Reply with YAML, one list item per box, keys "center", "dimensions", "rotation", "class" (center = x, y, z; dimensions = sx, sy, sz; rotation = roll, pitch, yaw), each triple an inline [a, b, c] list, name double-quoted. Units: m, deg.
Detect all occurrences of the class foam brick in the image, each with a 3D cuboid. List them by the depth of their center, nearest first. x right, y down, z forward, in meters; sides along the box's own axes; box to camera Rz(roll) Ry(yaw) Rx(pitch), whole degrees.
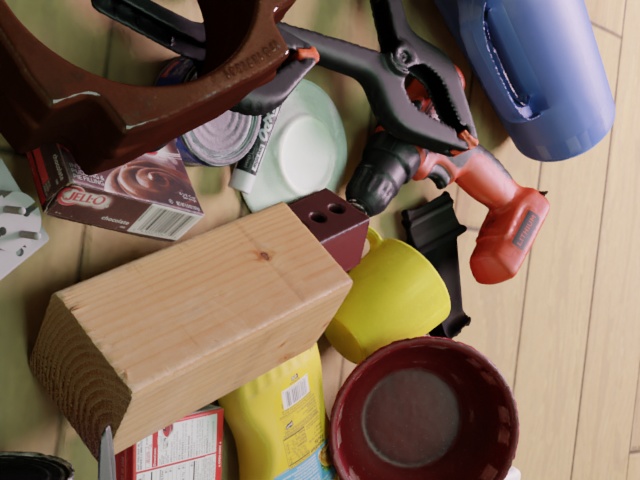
- center: [-0.006, 0.001, 0.872]
  dimensions: [0.078, 0.053, 0.051]
  rotation: [-27, 141, -40]
  class: "foam brick"

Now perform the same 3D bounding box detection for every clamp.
- center: [-0.080, -0.133, 0.756]
  dimensions: [0.171, 0.039, 0.120]
  rotation: [-20, 90, -40]
  class: "clamp"
- center: [0.063, -0.160, 0.909]
  dimensions: [0.210, 0.036, 0.164]
  rotation: [41, 62, -16]
  class: "clamp"

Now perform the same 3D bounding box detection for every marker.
- center: [-0.043, -0.095, 0.840]
  dimensions: [0.020, 0.020, 0.121]
  rotation: [22, 88, -45]
  class: "marker"

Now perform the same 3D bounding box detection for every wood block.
- center: [-0.087, 0.059, 0.757]
  dimensions: [0.205, 0.091, 0.090]
  rotation: [-24, 155, -41]
  class: "wood block"

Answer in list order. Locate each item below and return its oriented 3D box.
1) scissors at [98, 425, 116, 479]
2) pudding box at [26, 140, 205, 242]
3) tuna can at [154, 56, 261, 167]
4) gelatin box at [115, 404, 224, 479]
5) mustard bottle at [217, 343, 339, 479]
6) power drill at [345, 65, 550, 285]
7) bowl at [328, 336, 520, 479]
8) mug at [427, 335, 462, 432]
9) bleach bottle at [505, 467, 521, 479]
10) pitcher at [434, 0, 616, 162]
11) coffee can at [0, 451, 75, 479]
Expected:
- center: [-0.159, 0.206, 0.721]
  dimensions: [0.096, 0.016, 0.202]
  rotation: [-36, 146, -23]
  class: "scissors"
- center: [-0.141, -0.050, 0.716]
  dimensions: [0.113, 0.039, 0.090]
  rotation: [17, 40, -47]
  class: "pudding box"
- center: [-0.085, -0.097, 0.804]
  dimensions: [0.085, 0.034, 0.086]
  rotation: [-7, 100, -45]
  class: "tuna can"
- center: [-0.116, 0.166, 0.808]
  dimensions: [0.089, 0.030, 0.073]
  rotation: [-4, 99, -45]
  class: "gelatin box"
- center: [-0.027, 0.175, 0.879]
  dimensions: [0.096, 0.058, 0.191]
  rotation: [-31, 116, -46]
  class: "mustard bottle"
- center: [0.119, -0.046, 0.976]
  dimensions: [0.187, 0.057, 0.184]
  rotation: [46, 60, -22]
  class: "power drill"
- center: [0.084, 0.157, 0.908]
  dimensions: [0.162, 0.055, 0.162]
  rotation: [0, 94, -6]
  class: "bowl"
- center: [0.110, 0.143, 1.004]
  dimensions: [0.081, 0.093, 0.117]
  rotation: [-15, 76, -49]
  class: "mug"
- center: [0.141, 0.352, 1.072]
  dimensions: [0.102, 0.068, 0.251]
  rotation: [0, 97, -46]
  class: "bleach bottle"
- center: [0.196, -0.184, 1.019]
  dimensions: [0.149, 0.145, 0.242]
  rotation: [-37, 128, -3]
  class: "pitcher"
- center: [-0.204, 0.215, 0.668]
  dimensions: [0.102, 0.103, 0.140]
  rotation: [-6, 99, -45]
  class: "coffee can"
